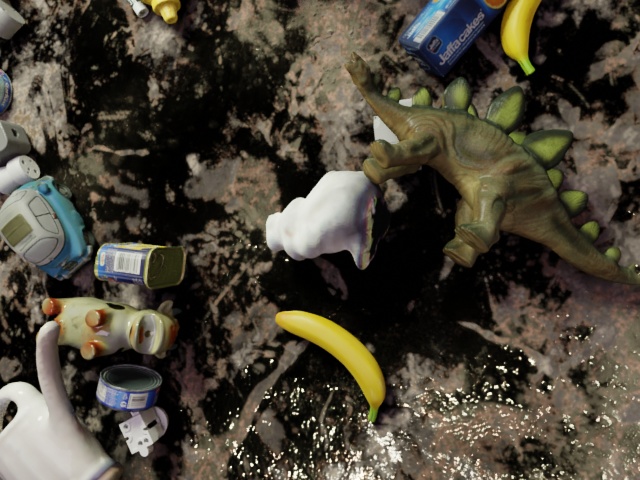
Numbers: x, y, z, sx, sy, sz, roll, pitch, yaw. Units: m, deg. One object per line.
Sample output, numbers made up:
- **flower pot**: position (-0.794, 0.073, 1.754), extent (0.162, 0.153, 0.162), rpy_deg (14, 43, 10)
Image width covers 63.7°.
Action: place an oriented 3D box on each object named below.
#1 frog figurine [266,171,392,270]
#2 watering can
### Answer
- **frog figurine**: position (0.002, -0.034, 0.680), extent (0.160, 0.120, 0.140), rpy_deg (10, 58, 20)
- **watering can**: position (-0.369, 0.279, 0.717), extent (0.225, 0.105, 0.341), rpy_deg (42, 121, 6)
